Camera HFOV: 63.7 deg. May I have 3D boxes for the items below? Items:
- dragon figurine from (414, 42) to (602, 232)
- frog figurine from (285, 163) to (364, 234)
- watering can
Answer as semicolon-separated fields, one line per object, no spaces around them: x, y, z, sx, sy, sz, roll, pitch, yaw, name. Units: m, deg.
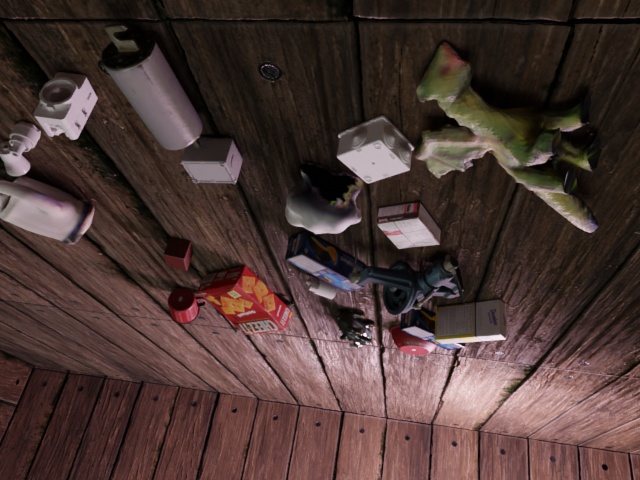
0.259;-0.122;0.752;0.243;0.124;0.403;12;156;38;dragon figurine
0.003;-0.047;0.929;0.137;0.125;0.156;-2;144;-18;frog figurine
-0.632;-0.070;1.135;0.222;0.105;0.346;28;162;-33;watering can
